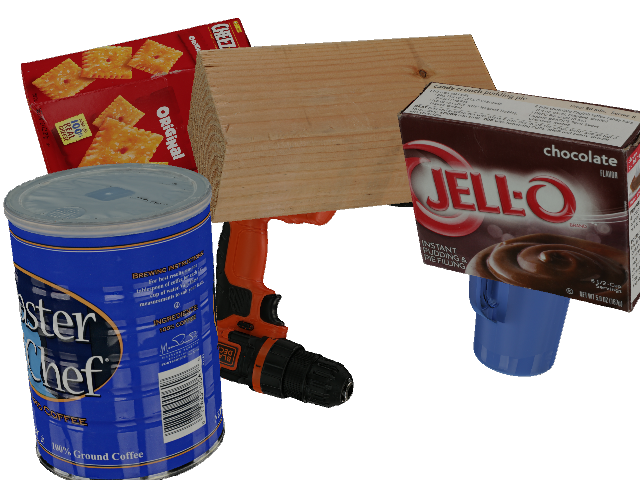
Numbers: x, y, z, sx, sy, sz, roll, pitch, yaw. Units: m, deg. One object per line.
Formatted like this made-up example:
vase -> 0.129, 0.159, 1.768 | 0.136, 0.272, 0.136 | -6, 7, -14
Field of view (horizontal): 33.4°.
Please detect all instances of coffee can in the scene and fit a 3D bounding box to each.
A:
coffee can -> -0.104, 0.040, 0.556 | 0.103, 0.140, 0.103 | -1, 20, 0

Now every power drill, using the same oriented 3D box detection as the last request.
power drill -> -0.040, 0.040, 0.935 | 0.185, 0.187, 0.057 | 15, 0, 21

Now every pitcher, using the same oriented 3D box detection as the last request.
pitcher -> 0.256, 0.050, 1.367 | 0.149, 0.243, 0.145 | 5, 23, 2

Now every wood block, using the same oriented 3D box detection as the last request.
wood block -> 0.017, -0.083, 0.770 | 0.205, 0.091, 0.090 | -7, -33, -17

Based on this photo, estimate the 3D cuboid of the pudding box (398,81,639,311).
pudding box -> 0.097, -0.022, 0.499 | 0.114, 0.090, 0.039 | 12, 44, 31

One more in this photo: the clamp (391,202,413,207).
clamp -> 0.119, -0.061, 0.998 | 0.210, 0.036, 0.164 | 12, 33, 21

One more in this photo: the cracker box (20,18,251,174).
cracker box -> -0.169, -0.116, 1.052 | 0.213, 0.072, 0.164 | -13, -38, -11
